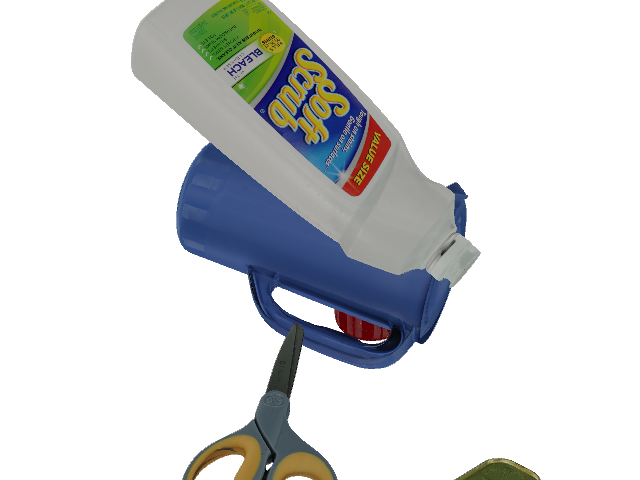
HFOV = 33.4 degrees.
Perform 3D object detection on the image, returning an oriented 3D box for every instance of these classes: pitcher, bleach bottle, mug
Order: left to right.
[{"bbox_3d":[-0.002,0.001,0.930,0.243,0.145,0.149,17,20,15],"label":"pitcher"},{"bbox_3d":[0.000,-0.067,0.676,0.102,0.251,0.068,-42,-14,-31],"label":"bleach bottle"},{"bbox_3d":[0.063,0.060,1.150,0.093,0.081,0.117,-25,42,-28],"label":"mug"}]

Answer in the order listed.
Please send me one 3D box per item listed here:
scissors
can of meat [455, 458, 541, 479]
[{"bbox_3d":[-0.013,0.111,0.642,0.096,0.016,0.201,15,31,19],"label":"scissors"},{"bbox_3d":[0.136,0.244,0.888,0.101,0.084,0.058,-21,28,-36],"label":"can of meat"}]
